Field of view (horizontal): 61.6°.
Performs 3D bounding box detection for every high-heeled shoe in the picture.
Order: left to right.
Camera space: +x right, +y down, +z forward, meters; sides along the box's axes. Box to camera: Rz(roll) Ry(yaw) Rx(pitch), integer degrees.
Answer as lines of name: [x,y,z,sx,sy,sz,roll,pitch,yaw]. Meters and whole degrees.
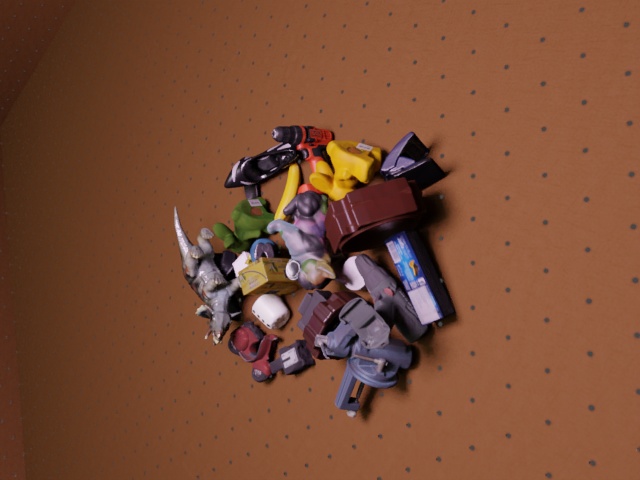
high-heeled shoe: [-0.160,-0.198,1.493,0.249,0.086,0.145,-36,24,4]

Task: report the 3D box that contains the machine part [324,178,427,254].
machine part: [0.118,-0.046,1.166,0.201,0.201,0.087,107,147,-71]

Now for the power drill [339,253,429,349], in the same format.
power drill: [0.119,0.136,1.140,0.232,0.207,0.086,48,112,11]

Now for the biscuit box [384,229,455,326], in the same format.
biscuit box: [0.212,0.077,1.151,0.059,0.063,0.202,-31,75,36]

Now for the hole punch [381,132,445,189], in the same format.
hole punch: [0.197,-0.165,1.188,0.116,0.142,0.092,-28,66,20]

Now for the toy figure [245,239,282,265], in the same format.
toy figure: [-0.150,0.035,1.456,0.089,0.082,0.180,-64,3,-13]

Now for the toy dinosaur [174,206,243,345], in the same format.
toy dinosaur: [-0.329,0.106,1.531,0.405,0.131,0.192,55,129,23]

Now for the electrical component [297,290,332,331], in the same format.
electrical component: [0.004,0.192,1.349,0.134,0.058,0.114,38,106,39]

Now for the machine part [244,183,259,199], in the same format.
machine part: [-0.202,-0.172,1.607,0.084,0.039,0.139,-15,72,34]

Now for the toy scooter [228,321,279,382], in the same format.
toy scooter: [-0.175,0.287,1.484,0.184,0.075,0.135,44,113,34]

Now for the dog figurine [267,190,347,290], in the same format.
dog figurine: [-0.005,0.010,1.266,0.191,0.108,0.219,-47,63,2]

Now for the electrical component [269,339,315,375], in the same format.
electrical component: [-0.075,0.315,1.406,0.119,0.047,0.075,-40,59,31]

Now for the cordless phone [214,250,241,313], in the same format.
cordless phone: [-0.280,0.138,1.613,0.146,0.088,0.184,-49,66,24]

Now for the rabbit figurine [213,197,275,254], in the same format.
rabbit figurine: [-0.217,-0.019,1.537,0.121,0.159,0.170,47,130,25]

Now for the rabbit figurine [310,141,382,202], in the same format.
rabbit figurine: [0.058,-0.145,1.301,0.162,0.122,0.173,11,126,6]

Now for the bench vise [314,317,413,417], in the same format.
bench vise: [0.080,0.287,1.181,0.129,0.223,0.240,-124,46,-60]

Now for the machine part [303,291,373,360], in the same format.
machine part: [0.043,0.197,1.240,0.056,0.179,0.179,41,110,41]

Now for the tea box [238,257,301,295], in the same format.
tea box: [-0.115,0.095,1.393,0.098,0.169,0.068,-33,67,35]

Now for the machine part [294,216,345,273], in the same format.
machine part: [-0.003,-0.004,1.373,0.079,0.079,0.243,-43,58,29]

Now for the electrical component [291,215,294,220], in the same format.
electrical component: [-0.055,-0.088,1.467,0.063,0.021,0.094,-39,52,31]
